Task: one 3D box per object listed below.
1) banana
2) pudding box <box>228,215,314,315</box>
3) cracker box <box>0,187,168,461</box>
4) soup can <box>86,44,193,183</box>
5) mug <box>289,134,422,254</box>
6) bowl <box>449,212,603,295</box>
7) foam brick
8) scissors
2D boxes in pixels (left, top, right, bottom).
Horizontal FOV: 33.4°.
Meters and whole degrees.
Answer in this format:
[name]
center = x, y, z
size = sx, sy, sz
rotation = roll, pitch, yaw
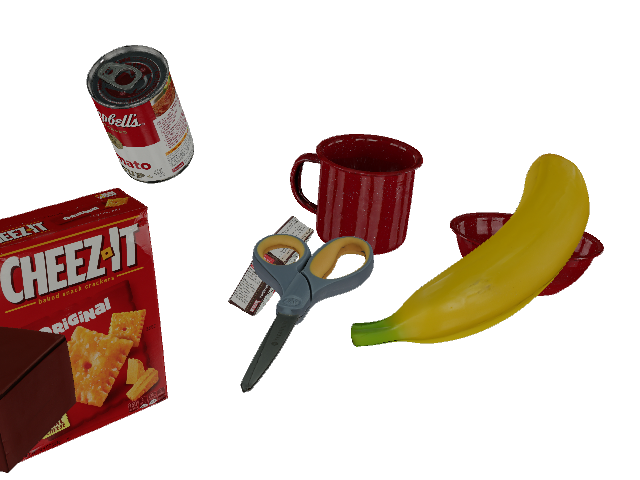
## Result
[banana]
center = 0.098, 0.000, 0.553
size = 0.070, 0.037, 0.197
rotation = 17, 38, 37
[pudding box]
center = -0.058, 0.030, 1.286
size = 0.039, 0.090, 0.113
rotation = 32, 27, 3
[cracker box]
center = -0.234, 0.077, 0.998
size = 0.163, 0.214, 0.072
rotation = -19, 29, -33
[soup can]
center = -0.149, -0.105, 0.898
size = 0.068, 0.068, 0.102
rotation = 0, -34, 8
[mug]
center = 0.028, -0.042, 0.940
size = 0.117, 0.081, 0.093
rotation = 13, 27, 15
[bowl]
center = 0.214, 0.018, 1.131
size = 0.162, 0.055, 0.162
rotation = 6, 17, -2
[foam brick]
center = -0.197, 0.096, 0.664
size = 0.053, 0.051, 0.078
rotation = 7, 29, 21
[scissors]
center = -0.033, 0.039, 0.724
size = 0.096, 0.016, 0.201
rotation = 16, 30, 26
